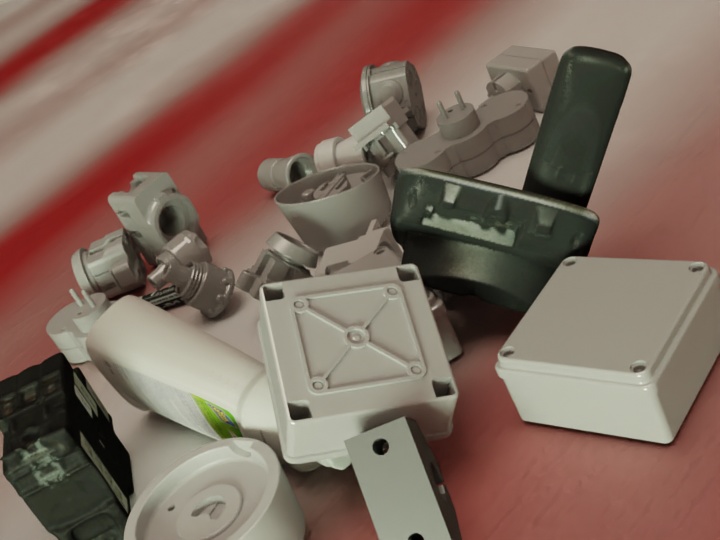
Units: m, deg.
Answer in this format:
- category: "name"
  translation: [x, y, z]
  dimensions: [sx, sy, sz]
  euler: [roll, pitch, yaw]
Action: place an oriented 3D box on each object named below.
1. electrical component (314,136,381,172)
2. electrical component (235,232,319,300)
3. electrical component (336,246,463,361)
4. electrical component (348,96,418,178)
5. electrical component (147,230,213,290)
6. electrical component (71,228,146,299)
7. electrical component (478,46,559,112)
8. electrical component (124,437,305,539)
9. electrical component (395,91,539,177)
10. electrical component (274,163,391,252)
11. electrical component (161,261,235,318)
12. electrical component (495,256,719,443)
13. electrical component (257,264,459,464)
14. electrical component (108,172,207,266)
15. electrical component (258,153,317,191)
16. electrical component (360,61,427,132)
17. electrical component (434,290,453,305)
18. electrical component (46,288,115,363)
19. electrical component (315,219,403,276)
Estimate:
- category: "electrical component"
  translation: [-0.012, -0.113, 1.078]
  dimensions: [0.055, 0.045, 0.045]
  euler: [-11, 33, 28]
- category: "electrical component"
  translation: [-0.066, 0.001, 0.917]
  dimensions: [0.055, 0.066, 0.048]
  euler: [-62, 31, 6]
- category: "electrical component"
  translation: [0.003, 0.046, 0.800]
  dimensions: [0.109, 0.056, 0.108]
  euler: [-31, 29, -6]
- category: "electrical component"
  translation: [0.029, -0.126, 1.034]
  dimensions: [0.042, 0.063, 0.081]
  euler: [-33, 7, 25]
- category: "electrical component"
  translation: [-0.178, -0.006, 1.046]
  dimensions: [0.062, 0.043, 0.043]
  euler: [-42, 32, -21]
- category: "electrical component"
  translation: [-0.255, -0.003, 1.090]
  dimensions: [0.057, 0.058, 0.078]
  euler: [-23, 30, 2]
- category: "electrical component"
  translation: [0.149, -0.176, 1.042]
  dimensions: [0.077, 0.047, 0.066]
  euler: [-38, 31, -18]
- category: "electrical component"
  translation: [-0.086, 0.166, 0.679]
  dimensions: [0.108, 0.060, 0.108]
  euler: [-20, 30, 12]
- category: "electrical component"
  translation: [0.093, -0.128, 0.984]
  dimensions: [0.138, 0.073, 0.052]
  euler: [-31, 29, -5]
- category: "electrical component"
  translation: [-0.023, -0.064, 0.987]
  dimensions: [0.099, 0.064, 0.099]
  euler: [-20, 30, 12]
- category: "electrical component"
  translation: [-0.147, 0.012, 0.965]
  dimensions: [0.048, 0.062, 0.048]
  euler: [-42, 34, 38]
- category: "electrical component"
  translation: [0.159, 0.046, 0.672]
  dimensions: [0.109, 0.056, 0.108]
  euler: [3, 41, 42]
- category: "electrical component"
  translation: [-0.004, 0.058, 0.685]
  dimensions: [0.109, 0.056, 0.108]
  euler: [-8, 53, -11]
- category: "electrical component"
  translation: [-0.201, -0.050, 1.087]
  dimensions: [0.056, 0.089, 0.050]
  euler: [6, 43, 44]
- category: "electrical component"
  translation: [-0.076, -0.098, 1.112]
  dimensions: [0.044, 0.044, 0.065]
  euler: [-44, 28, -27]
- category: "electrical component"
  translation: [0.034, -0.174, 1.102]
  dimensions: [0.051, 0.080, 0.080]
  euler: [-11, 33, 17]
- category: "electrical component"
  translation: [0.071, -0.006, 0.838]
  dimensions: [0.055, 0.045, 0.045]
  euler: [-38, 31, -20]
- category: "electrical component"
  translation: [-0.239, 0.046, 0.982]
  dimensions: [0.138, 0.073, 0.052]
  euler: [3, 41, 42]
- category: "electrical component"
  translation: [0.000, 0.000, 0.891]
  dimensions: [0.064, 0.042, 0.081]
  euler: [-13, 31, 27]
